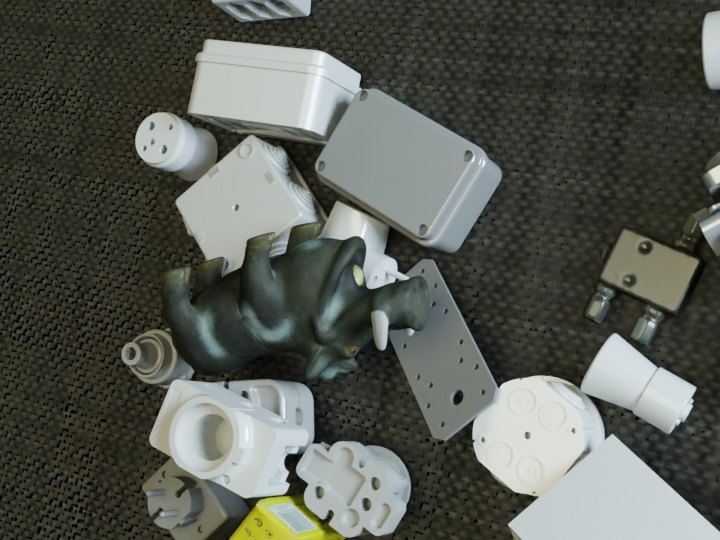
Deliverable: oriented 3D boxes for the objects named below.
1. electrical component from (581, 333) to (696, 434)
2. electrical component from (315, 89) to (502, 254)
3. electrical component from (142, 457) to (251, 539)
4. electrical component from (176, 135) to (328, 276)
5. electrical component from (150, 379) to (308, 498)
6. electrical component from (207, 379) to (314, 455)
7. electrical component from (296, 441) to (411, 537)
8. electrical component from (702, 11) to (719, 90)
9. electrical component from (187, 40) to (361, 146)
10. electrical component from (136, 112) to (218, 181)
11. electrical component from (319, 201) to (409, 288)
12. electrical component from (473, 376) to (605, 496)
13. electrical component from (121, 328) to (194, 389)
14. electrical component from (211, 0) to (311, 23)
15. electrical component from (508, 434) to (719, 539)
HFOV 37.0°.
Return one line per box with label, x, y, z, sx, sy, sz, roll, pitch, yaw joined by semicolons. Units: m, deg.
electrical component;0.181;0.075;0.691;0.065;0.044;0.044;31;95;20
electrical component;0.034;-0.071;0.772;0.113;0.057;0.078;34;96;25
electrical component;-0.131;0.171;0.795;0.047;0.077;0.065;-44;67;12
electrical component;-0.083;-0.042;0.821;0.100;0.048;0.099;-39;65;14
electrical component;-0.091;0.114;0.731;0.089;0.056;0.050;23;91;26
electrical component;-0.084;0.110;0.794;0.095;0.059;0.053;-6;79;23
electrical component;0.001;0.151;0.750;0.078;0.057;0.058;33;96;25
electrical component;0.248;-0.142;0.689;0.047;0.055;0.055;-1;81;28
electrical component;-0.064;-0.133;0.814;0.113;0.078;0.057;11;89;25
electrical component;-0.146;-0.098;0.858;0.045;0.055;0.045;-4;80;24
electrical component;0.000;0.000;0.780;0.079;0.043;0.077;28;95;29
electrical component;0.117;0.109;0.708;0.080;0.051;0.080;-4;80;24
electrical component;-0.159;0.067;0.833;0.048;0.062;0.048;-4;80;24
electrical component;-0.076;-0.243;0.854;0.066;0.047;0.076;1;82;24
electrical component;0.174;0.188;0.643;0.089;0.061;0.150;-38;55;-12
